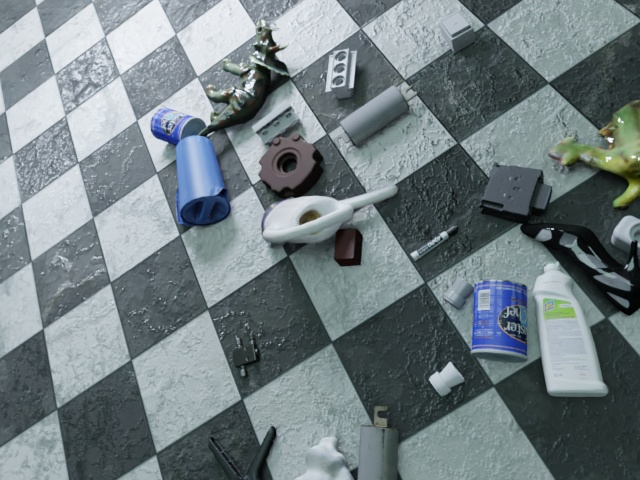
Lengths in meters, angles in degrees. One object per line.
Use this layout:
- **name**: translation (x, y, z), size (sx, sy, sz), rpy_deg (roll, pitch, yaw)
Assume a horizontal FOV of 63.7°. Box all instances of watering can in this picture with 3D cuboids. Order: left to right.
- **watering can**: translation (0.004, -0.061, 1.219), size (0.351, 0.103, 0.224), rpy_deg (-23, 15, -33)

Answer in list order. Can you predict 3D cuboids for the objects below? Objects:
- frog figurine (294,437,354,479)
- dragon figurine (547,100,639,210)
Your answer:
- **frog figurine**: translation (0.003, 0.482, 1.021), size (0.136, 0.121, 0.163), rpy_deg (-27, 25, 20)
- **dragon figurine**: translation (0.679, -0.200, 1.030), size (0.409, 0.248, 0.120), rpy_deg (-14, -34, 16)
